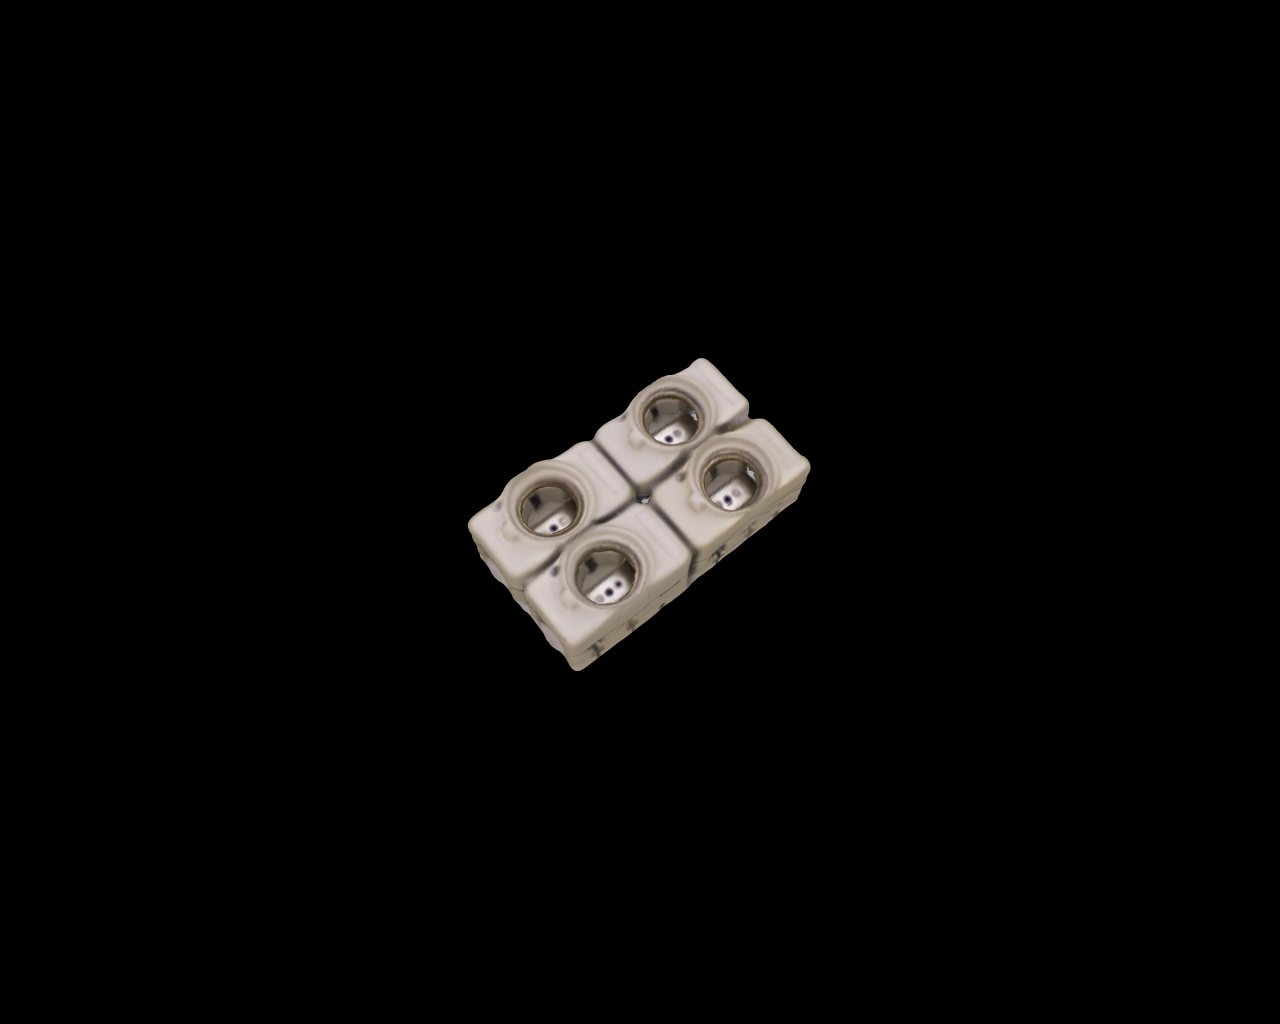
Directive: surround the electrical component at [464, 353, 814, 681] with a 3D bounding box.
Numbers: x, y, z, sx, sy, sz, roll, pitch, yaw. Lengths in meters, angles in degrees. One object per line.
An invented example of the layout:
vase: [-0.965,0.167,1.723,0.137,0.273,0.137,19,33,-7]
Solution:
electrical component: [0.001,-0.003,0.650,0.186,0.105,0.060,-37,-19,-15]
